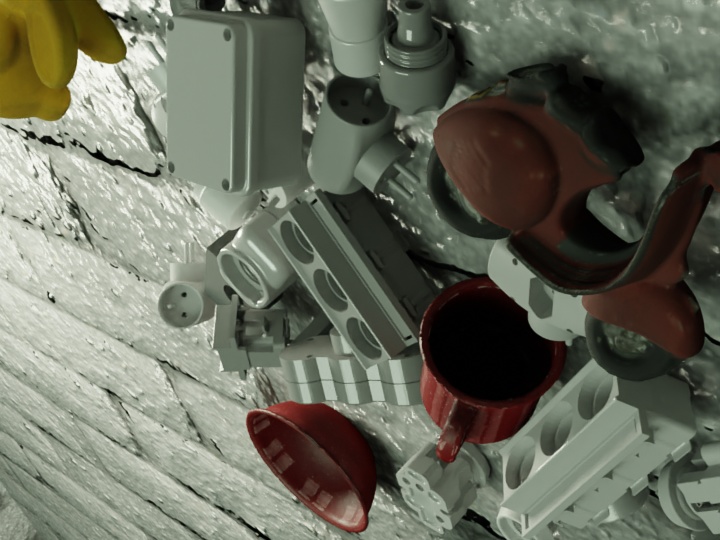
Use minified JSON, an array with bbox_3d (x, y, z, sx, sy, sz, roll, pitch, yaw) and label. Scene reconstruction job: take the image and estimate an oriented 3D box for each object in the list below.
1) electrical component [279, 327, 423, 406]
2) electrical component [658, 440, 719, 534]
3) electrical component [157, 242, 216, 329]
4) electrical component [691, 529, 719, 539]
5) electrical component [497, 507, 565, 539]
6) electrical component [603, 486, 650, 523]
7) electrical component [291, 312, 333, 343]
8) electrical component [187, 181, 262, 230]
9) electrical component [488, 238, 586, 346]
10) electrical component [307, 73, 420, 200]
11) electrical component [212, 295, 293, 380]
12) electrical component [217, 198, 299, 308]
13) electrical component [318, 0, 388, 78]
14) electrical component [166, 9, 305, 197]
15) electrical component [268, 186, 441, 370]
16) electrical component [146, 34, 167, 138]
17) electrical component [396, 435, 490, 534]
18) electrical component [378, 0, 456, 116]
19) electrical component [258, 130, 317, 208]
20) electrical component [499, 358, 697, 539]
[{"bbox_3d":[-0.002,0.061,0.830,0.138,0.052,0.073,-3,108,31],"label":"electrical component"},{"bbox_3d":[0.217,0.134,0.657,0.066,0.048,0.055,52,144,-9],"label":"electrical component"},{"bbox_3d":[-0.160,0.013,1.015,0.077,0.043,0.079,-27,-64,-84],"label":"electrical component"},{"bbox_3d":[0.244,0.198,0.694,0.056,0.050,0.089,20,141,41],"label":"electrical component"},{"bbox_3d":[0.137,0.183,0.818,0.048,0.055,0.066,34,149,23],"label":"electrical component"},{"bbox_3d":[0.164,0.134,0.738,0.065,0.044,0.044,58,151,-8],"label":"electrical component"},{"bbox_3d":[-0.021,0.078,0.920,0.064,0.042,0.081,33,149,23],"label":"electrical component"},{"bbox_3d":[-0.115,-0.067,0.868,0.078,0.040,0.040,41,151,13],"label":"electrical component"},{"bbox_3d":[0.120,0.016,0.643,0.077,0.043,0.079,31,148,29],"label":"electrical component"},{"bbox_3d":[0.006,-0.075,0.686,0.079,0.043,0.077,41,151,11],"label":"electrical component"},{"bbox_3d":[-0.091,0.059,0.921,0.064,0.042,0.081,1,149,2],"label":"electrical component"},{"bbox_3d":[-0.074,-0.011,0.862,0.053,0.059,0.095,47,152,2],"label":"electrical component"},{"bbox_3d":[-0.001,-0.143,0.614,0.044,0.044,0.065,31,153,28],"label":"electrical component"},{"bbox_3d":[-0.083,-0.111,0.704,0.078,0.057,0.113,20,114,41],"label":"electrical component"},{"bbox_3d":[0.000,0.000,0.758,0.121,0.063,0.079,55,152,-1],"label":"electrical component"},{"bbox_3d":[-0.131,-0.138,0.796,0.079,0.043,0.077,56,151,-14],"label":"electrical component"},{"bbox_3d":[0.071,0.173,0.896,0.058,0.057,0.078,23,143,39],"label":"electrical component"},{"bbox_3d":[0.031,-0.120,0.594,0.043,0.043,0.062,31,147,29],"label":"electrical component"},{"bbox_3d":[-0.049,-0.071,0.765,0.040,0.046,0.040,34,149,24],"label":"electrical component"},{"bbox_3d":[0.145,0.107,0.663,0.063,0.078,0.121,23,131,-15],"label":"electrical component"}]
